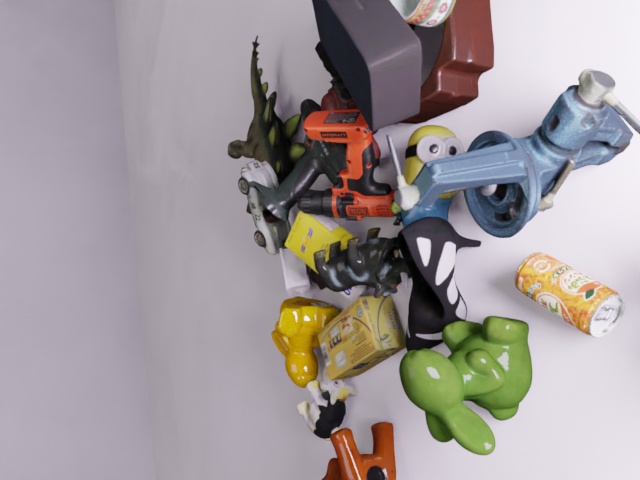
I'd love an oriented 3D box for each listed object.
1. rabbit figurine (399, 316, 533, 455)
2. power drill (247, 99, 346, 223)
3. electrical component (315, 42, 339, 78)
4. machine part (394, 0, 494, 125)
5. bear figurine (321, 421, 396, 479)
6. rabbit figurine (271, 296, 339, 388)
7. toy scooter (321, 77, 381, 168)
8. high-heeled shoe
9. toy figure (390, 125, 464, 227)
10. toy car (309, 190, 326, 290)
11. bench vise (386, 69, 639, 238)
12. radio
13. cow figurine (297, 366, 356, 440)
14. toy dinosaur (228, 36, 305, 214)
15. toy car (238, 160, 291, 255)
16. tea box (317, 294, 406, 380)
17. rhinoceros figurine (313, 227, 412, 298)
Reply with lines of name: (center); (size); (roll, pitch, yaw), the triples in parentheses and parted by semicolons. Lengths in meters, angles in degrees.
rabbit figurine: (0.168, 0.176, 0.671); (0.121, 0.170, 0.159); (-9, 83, 60)
power drill: (-0.037, -0.146, 1.034); (0.207, 0.085, 0.232); (-39, 54, 3)
electrical component: (0.047, -0.360, 0.971); (0.115, 0.058, 0.134); (-54, 47, 43)
machine part: (0.148, -0.280, 0.773); (0.201, 0.087, 0.201); (-11, 80, 59)
bear figurine: (0.052, 0.402, 0.936); (0.196, 0.120, 0.132); (130, 134, -55)
rabbit figurine: (-0.044, 0.206, 1.083); (0.162, 0.122, 0.173); (-175, 83, -64)
toy scooter: (0.054, -0.216, 0.916); (0.135, 0.075, 0.184); (82, 163, -56)
high-heeled shoe: (0.135, 0.077, 0.749); (0.086, 0.145, 0.248); (53, 132, 46)
toy figure: (0.152, -0.075, 0.779); (0.089, 0.082, 0.180); (31, 120, 53)
toy car: (-0.002, -0.003, 1.069); (0.089, 0.053, 0.202); (128, 133, -68)
bench vise: (0.196, -0.077, 0.567); (0.223, 0.241, 0.129); (120, 136, -65)
radio: (0.058, -0.264, 0.722); (0.131, 0.073, 0.230); (72, 176, -57)
cow figurine: (0.019, 0.311, 1.029); (0.098, 0.068, 0.167); (55, 140, 35)
toy dinosaur: (-0.115, -0.218, 1.213); (0.198, 0.105, 0.471); (-28, 76, 48)
toy car: (-0.111, -0.067, 1.122); (0.056, 0.073, 0.201); (1, 111, 45)
tea box: (0.069, 0.172, 0.939); (0.169, 0.068, 0.098); (-45, 53, 49)
rhinoceros figurine: (0.077, 0.042, 0.855); (0.190, 0.073, 0.112); (-11, 97, 36)
